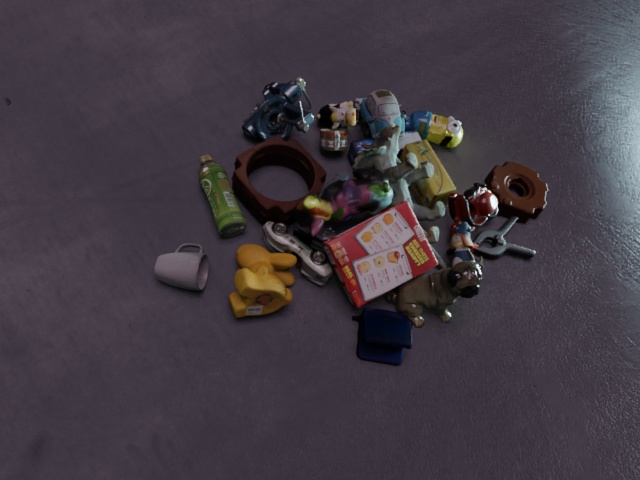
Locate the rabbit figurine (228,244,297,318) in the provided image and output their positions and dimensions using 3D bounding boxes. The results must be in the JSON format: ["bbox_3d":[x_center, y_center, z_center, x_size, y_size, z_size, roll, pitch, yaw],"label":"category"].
[{"bbox_3d":[-0.131,0.071,1.201,0.162,0.121,0.173,-9,44,-17],"label":"rabbit figurine"}]

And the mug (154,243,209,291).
[{"bbox_3d":[-0.308,0.055,1.196,0.107,0.080,0.109,4,65,3],"label":"mug"}]

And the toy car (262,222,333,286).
[{"bbox_3d":[-0.056,0.029,1.256,0.202,0.073,0.056,36,61,11],"label":"toy car"}]

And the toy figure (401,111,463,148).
[{"bbox_3d":[0.314,-0.316,1.519,0.180,0.089,0.082,11,73,7],"label":"toy figure"}]

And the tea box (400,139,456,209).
[{"bbox_3d":[0.277,-0.167,1.415,0.068,0.098,0.170,-16,66,-17],"label":"tea box"}]

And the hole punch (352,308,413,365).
[{"bbox_3d":[0.143,0.202,1.186,0.142,0.092,0.116,8,56,-1],"label":"hole punch"}]

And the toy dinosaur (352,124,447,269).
[{"bbox_3d":[0.195,-0.089,1.329,0.131,0.192,0.404,-15,94,-48],"label":"toy dinosaur"}]

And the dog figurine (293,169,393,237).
[{"bbox_3d":[0.046,-0.083,1.226,0.192,0.108,0.219,-3,20,34],"label":"dog figurine"}]

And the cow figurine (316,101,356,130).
[{"bbox_3d":[0.043,-0.334,1.443,0.098,0.167,0.068,-6,105,-7],"label":"cow figurine"}]

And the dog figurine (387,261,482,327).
[{"bbox_3d":[0.254,0.103,1.201,0.172,0.190,0.121,-8,62,-12],"label":"dog figurine"}]

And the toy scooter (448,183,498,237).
[{"bbox_3d":[0.380,-0.085,1.368,0.184,0.075,0.135,-42,118,-24],"label":"toy scooter"}]

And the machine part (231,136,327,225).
[{"bbox_3d":[-0.102,-0.145,1.338,0.201,0.087,0.201,-35,73,-26],"label":"machine part"}]

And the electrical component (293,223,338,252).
[{"bbox_3d":[-0.003,-0.004,1.287,0.119,0.074,0.048,28,58,11],"label":"electrical component"}]

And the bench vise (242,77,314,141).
[{"bbox_3d":[-0.086,-0.334,1.411,0.224,0.128,0.241,-37,40,-18],"label":"bench vise"}]

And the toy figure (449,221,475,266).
[{"bbox_3d":[0.343,0.031,1.283,0.064,0.057,0.154,-8,83,28],"label":"toy figure"}]

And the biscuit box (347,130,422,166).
[{"bbox_3d":[0.178,-0.244,1.462,0.203,0.062,0.059,-13,64,-16],"label":"biscuit box"}]

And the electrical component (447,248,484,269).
[{"bbox_3d":[0.359,0.056,1.334,0.102,0.045,0.078,29,88,11],"label":"electrical component"}]

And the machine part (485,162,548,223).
[{"bbox_3d":[0.534,-0.133,1.464,0.179,0.056,0.179,5,59,-9],"label":"machine part"}]

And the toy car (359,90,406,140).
[{"bbox_3d":[0.168,-0.345,1.435,0.109,0.102,0.162,-7,51,-13],"label":"toy car"}]
